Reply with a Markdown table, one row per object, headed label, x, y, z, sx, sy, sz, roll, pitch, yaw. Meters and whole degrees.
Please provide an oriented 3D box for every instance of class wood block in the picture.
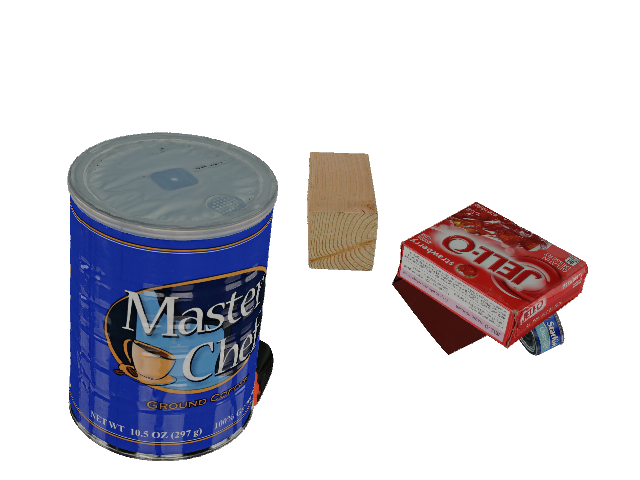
| label | x | y | z | sx | sy | sz | roll | pitch | yaw |
| --- | --- | --- | --- | --- | --- | --- | --- | --- | --- |
| wood block | 0.028 | -0.046 | 1.527 | 0.091 | 0.090 | 0.206 | 2 | 28 | -3 |

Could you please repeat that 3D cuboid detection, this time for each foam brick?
| label | x | y | z | sx | sy | sz | roll | pitch | yaw |
| --- | --- | --- | --- | --- | --- | --- | --- | --- | --- |
| foam brick | 0.104 | 0.040 | 0.847 | 0.051 | 0.078 | 0.053 | -32 | 13 | 31 |

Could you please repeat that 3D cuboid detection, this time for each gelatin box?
| label | x | y | z | sx | sy | sz | roll | pitch | yaw |
| --- | --- | --- | --- | --- | --- | --- | --- | --- | --- |
| gelatin box | 0.103 | 0.018 | 0.646 | 0.073 | 0.030 | 0.089 | -27 | 46 | -37 |

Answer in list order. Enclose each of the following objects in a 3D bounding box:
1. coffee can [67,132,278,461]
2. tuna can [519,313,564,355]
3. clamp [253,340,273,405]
| label | x | y | z | sx | sy | sz | roll | pitch | yaw |
| --- | --- | --- | --- | --- | --- | --- | --- | --- | --- |
| coffee can | -0.080 | 0.028 | 0.558 | 0.102 | 0.140 | 0.103 | 6 | 30 | -3 |
| tuna can | 0.233 | 0.084 | 1.185 | 0.033 | 0.086 | 0.086 | -25 | 2 | -5 |
| clamp | -0.092 | 0.091 | 0.904 | 0.164 | 0.036 | 0.210 | -9 | 16 | -32 |
